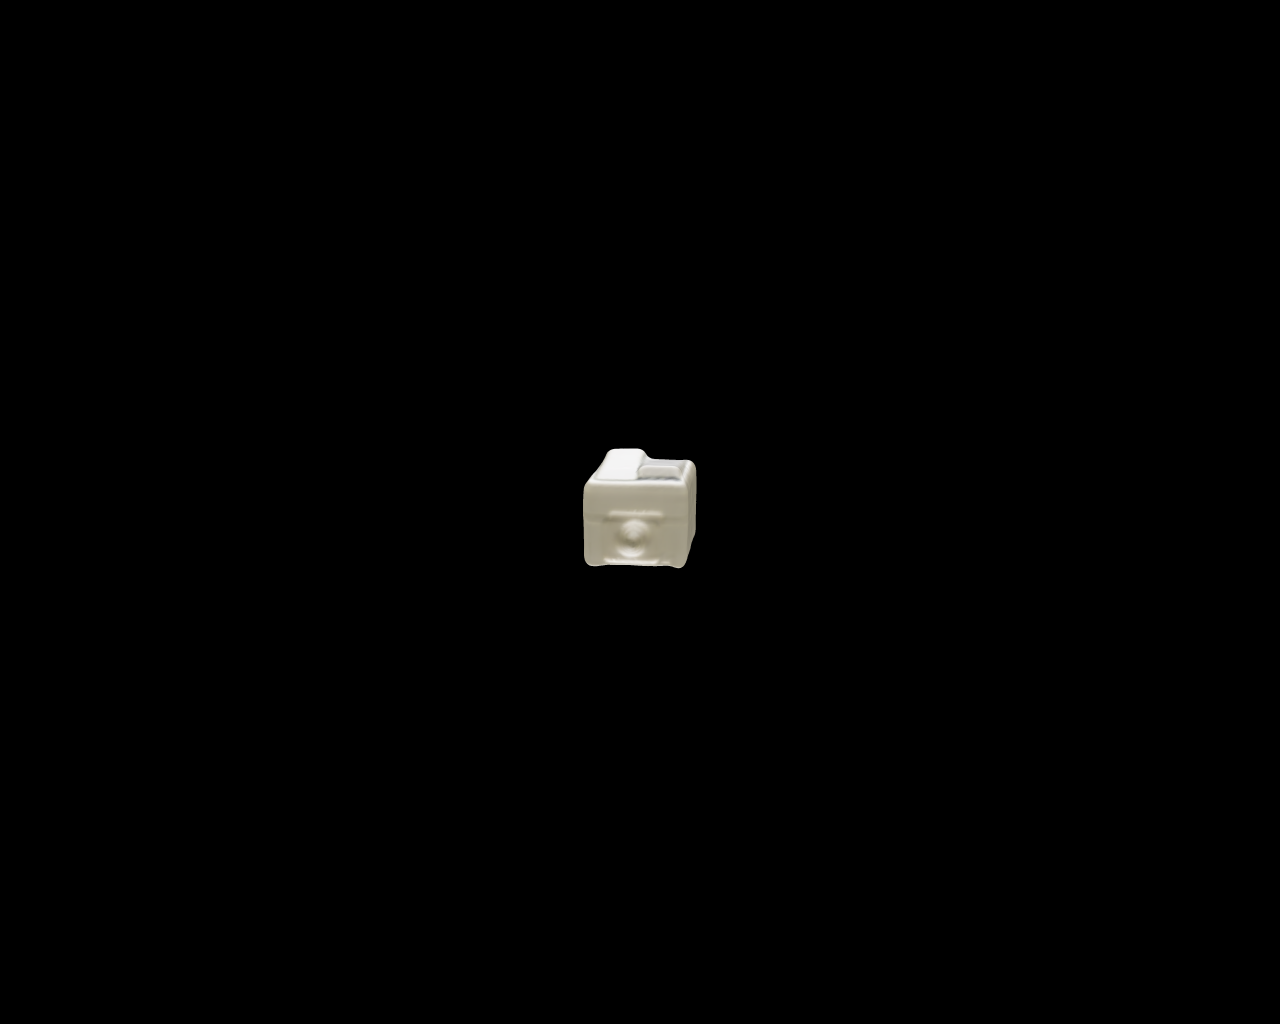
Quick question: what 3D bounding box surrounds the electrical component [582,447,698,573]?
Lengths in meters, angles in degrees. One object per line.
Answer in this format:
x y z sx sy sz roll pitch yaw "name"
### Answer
0.001 -0.003 0.650 0.062 0.061 0.096 2 14 7 "electrical component"
